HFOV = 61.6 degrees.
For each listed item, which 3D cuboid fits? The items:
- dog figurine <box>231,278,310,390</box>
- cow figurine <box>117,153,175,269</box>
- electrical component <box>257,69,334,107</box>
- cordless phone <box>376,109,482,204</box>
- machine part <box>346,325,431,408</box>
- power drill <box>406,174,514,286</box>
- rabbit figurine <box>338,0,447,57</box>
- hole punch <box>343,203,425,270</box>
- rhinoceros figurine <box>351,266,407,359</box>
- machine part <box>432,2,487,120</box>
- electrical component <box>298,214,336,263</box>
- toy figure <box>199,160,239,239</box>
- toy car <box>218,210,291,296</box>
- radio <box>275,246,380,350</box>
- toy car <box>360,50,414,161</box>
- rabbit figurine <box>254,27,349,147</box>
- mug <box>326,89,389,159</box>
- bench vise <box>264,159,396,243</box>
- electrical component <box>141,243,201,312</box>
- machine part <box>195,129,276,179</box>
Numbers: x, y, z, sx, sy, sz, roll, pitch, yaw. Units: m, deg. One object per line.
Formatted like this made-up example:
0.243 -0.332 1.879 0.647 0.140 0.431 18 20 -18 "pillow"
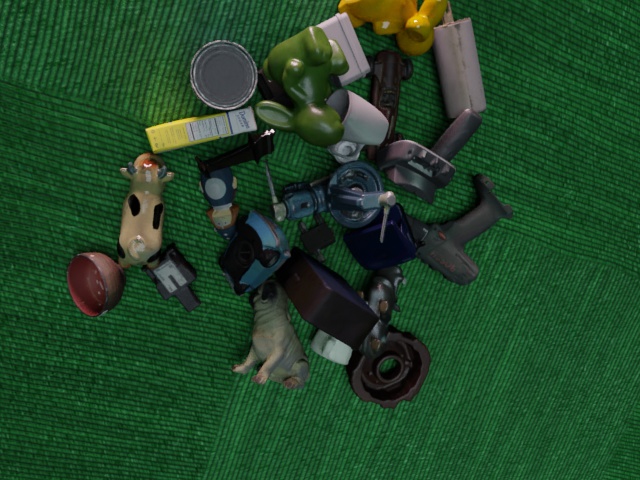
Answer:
-0.069 0.181 1.049 0.172 0.121 0.190 25 79 -50 "dog figurine"
-0.299 -0.054 0.908 0.085 0.127 0.195 7 77 -18 "cow figurine"
-0.042 -0.260 0.955 0.115 0.058 0.134 -29 109 -2 "electrical component"
0.207 -0.172 0.985 0.146 0.089 0.184 23 114 -34 "cordless phone"
0.143 0.265 1.132 0.179 0.056 0.179 -3 104 -13 "machine part"
0.266 -0.036 1.071 0.207 0.086 0.232 -44 101 -4 "power drill"
0.146 -0.391 0.929 0.173 0.163 0.122 41 79 -35 "rabbit figurine"
0.116 0.004 1.018 0.142 0.092 0.115 -18 107 23 "hole punch"
0.119 0.137 1.051 0.112 0.073 0.190 31 71 -55 "rhinoceros figurine"
0.258 -0.316 1.000 0.079 0.079 0.243 -20 107 -7 "machine part"
-0.002 -0.003 1.022 0.063 0.021 0.094 -28 66 -4 "electrical component"
-0.180 -0.071 0.973 0.064 0.058 0.154 2 109 32 "toy figure"
-0.108 0.027 0.986 0.103 0.109 0.161 -3 135 -48 "toy car"
0.009 0.100 0.970 0.131 0.230 0.073 34 95 -23 "radio"
0.120 -0.248 0.999 0.089 0.053 0.202 2 103 -17 "toy car"
-0.026 -0.227 0.858 0.159 0.121 0.170 -17 88 14 "rabbit figurine"
0.064 -0.193 0.935 0.107 0.081 0.109 13 90 -33 "mug"
0.035 -0.074 0.935 0.223 0.241 0.128 -4 100 -28 "bench vise"
-0.264 0.073 0.993 0.075 0.048 0.119 -37 109 -1 "electrical component"
-0.140 -0.144 0.908 0.139 0.084 0.039 -23 82 -14 "machine part"
